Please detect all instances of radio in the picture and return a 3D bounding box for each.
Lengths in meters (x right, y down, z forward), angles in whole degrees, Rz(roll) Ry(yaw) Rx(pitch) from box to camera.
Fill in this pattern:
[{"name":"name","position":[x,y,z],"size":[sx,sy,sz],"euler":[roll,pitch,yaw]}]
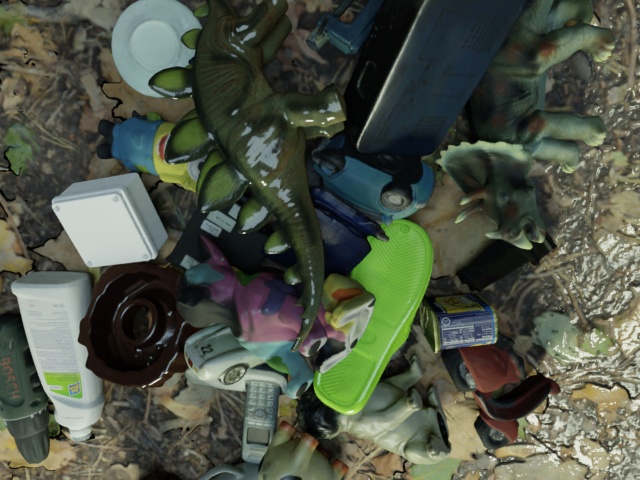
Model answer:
[{"name":"radio","position":[0.116,-0.200,0.613],"size":[0.131,0.073,0.229],"euler":[-5,143,-26]}]

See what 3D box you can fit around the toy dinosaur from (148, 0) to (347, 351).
[{"name":"toy dinosaur","position":[-0.070,-0.120,0.605],"size":[0.199,0.105,0.471],"euler":[-26,75,3]}]

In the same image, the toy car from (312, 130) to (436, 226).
[{"name":"toy car","position":[0.062,-0.071,0.705],"size":[0.162,0.109,0.102],"euler":[21,131,1]}]

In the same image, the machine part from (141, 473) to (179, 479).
[{"name":"machine part","position":[-0.222,0.457,0.759],"size":[0.087,0.201,0.201],"euler":[-41,98,12]}]

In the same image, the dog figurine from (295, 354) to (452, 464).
[{"name":"dog figurine","position":[0.078,0.270,0.781],"size":[0.191,0.121,0.172],"euler":[-23,97,20]}]

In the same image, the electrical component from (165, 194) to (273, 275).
[{"name":"electrical component","position":[-0.128,0.000,0.744],"size":[0.115,0.058,0.134],"euler":[35,99,-7]}]

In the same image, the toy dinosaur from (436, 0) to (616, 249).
[{"name":"toy dinosaur","position":[0.247,-0.196,0.675],"size":[0.192,0.131,0.404],"euler":[-1,94,1]}]

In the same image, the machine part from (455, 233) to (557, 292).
[{"name":"machine part","position":[0.257,0.023,0.751],"size":[0.139,0.039,0.084],"euler":[-34,103,6]}]

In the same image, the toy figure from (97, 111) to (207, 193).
[{"name":"toy figure","position":[-0.197,-0.122,0.713],"size":[0.180,0.089,0.082],"euler":[10,121,9]}]

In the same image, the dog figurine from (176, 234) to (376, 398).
[{"name":"dog figurine","position":[-0.065,0.071,0.668],"size":[0.219,0.191,0.108],"euler":[35,133,23]}]

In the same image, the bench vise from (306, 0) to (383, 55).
[{"name":"bench vise","position":[0.082,-0.305,0.641],"size":[0.224,0.129,0.240],"euler":[38,82,2]}]

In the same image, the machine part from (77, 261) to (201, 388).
[{"name":"machine part","position":[-0.240,0.113,0.730],"size":[0.179,0.056,0.179],"euler":[-6,71,17]}]

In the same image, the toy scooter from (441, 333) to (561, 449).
[{"name":"toy scooter","position":[0.263,0.202,0.765],"size":[0.135,0.075,0.183],"euler":[-27,102,6]}]

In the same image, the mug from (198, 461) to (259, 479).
[{"name":"mug","position":[-0.125,0.370,0.803],"size":[0.107,0.081,0.109],"euler":[-33,110,-1]}]

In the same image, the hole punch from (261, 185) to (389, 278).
[{"name":"hole punch","position":[-0.001,-0.002,0.690],"size":[0.142,0.116,0.092],"euler":[34,65,-17]}]

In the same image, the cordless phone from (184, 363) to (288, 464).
[{"name":"cordless phone","position":[-0.122,0.235,0.778],"size":[0.147,0.089,0.184],"euler":[6,105,0]}]

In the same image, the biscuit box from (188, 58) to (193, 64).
[{"name":"biscuit box","position":[-0.092,-0.155,0.693],"size":[0.063,0.059,0.202],"euler":[-28,87,6]}]

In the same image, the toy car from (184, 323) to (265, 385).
[{"name":"toy car","position":[-0.079,0.131,0.717],"size":[0.202,0.074,0.056],"euler":[-15,130,-33]}]

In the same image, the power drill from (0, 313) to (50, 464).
[{"name":"power drill","position":[-0.507,0.222,0.785],"size":[0.207,0.086,0.231],"euler":[3,101,5]}]

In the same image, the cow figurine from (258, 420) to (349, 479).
[{"name":"cow figurine","position":[-0.022,0.361,0.772],"size":[0.127,0.086,0.194],"euler":[-52,132,-22]}]
